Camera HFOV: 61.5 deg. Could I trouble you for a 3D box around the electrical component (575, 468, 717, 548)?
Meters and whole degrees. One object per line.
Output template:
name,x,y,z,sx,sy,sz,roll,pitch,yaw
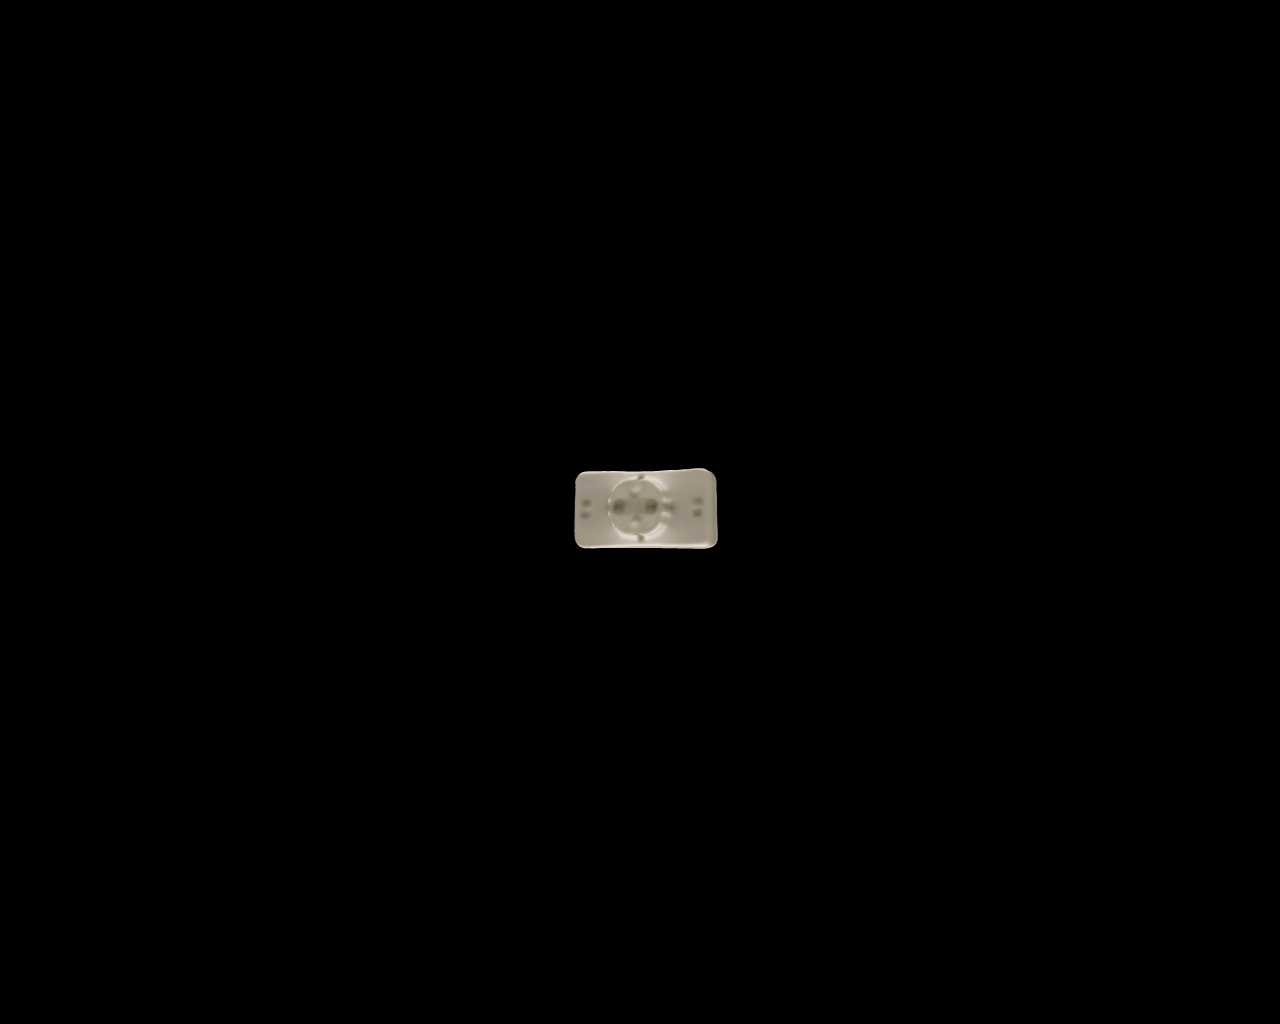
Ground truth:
electrical component,0.001,-0.003,0.650,0.083,0.047,0.075,-1,-3,11
